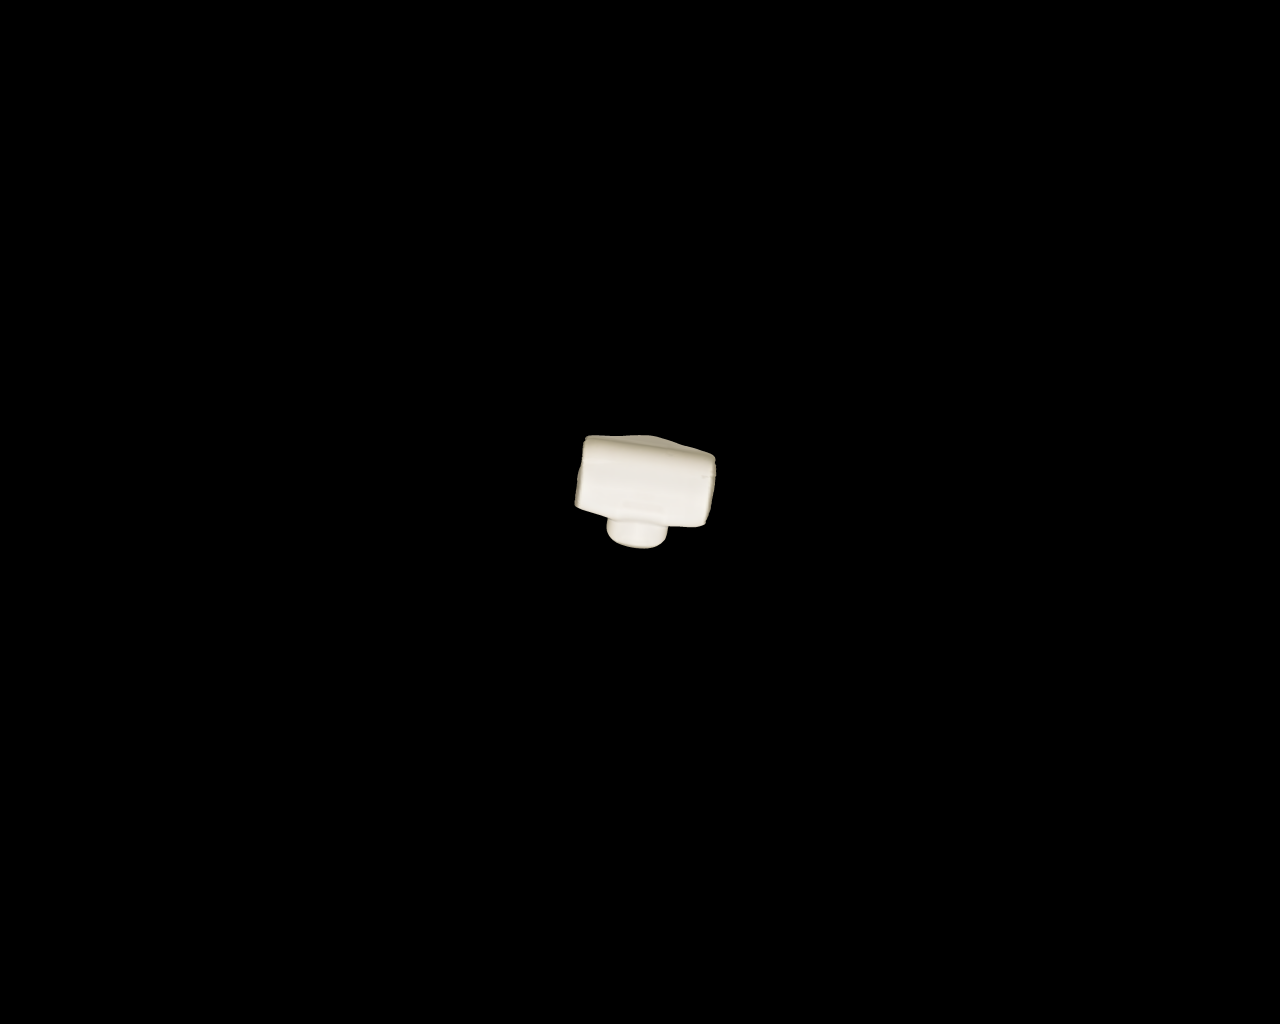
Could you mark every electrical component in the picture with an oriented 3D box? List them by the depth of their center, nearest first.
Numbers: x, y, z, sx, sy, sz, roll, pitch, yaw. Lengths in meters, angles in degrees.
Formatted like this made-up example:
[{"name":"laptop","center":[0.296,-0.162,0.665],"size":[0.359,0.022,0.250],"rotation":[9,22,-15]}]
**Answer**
[{"name":"electrical component","center":[0.001,-0.003,0.650],"size":[0.077,0.079,0.043],"rotation":[8,24,-3]}]
